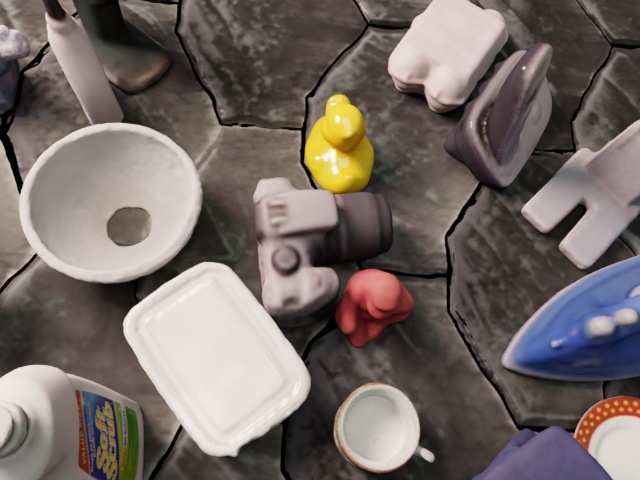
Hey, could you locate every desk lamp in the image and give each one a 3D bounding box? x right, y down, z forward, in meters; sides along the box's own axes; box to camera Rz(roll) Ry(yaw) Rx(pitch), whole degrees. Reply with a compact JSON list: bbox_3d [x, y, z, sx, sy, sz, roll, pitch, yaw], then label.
[{"bbox_3d":[0.341,-0.093,0.577,0.118,0.213,0.203,44,72,11],"label":"desk lamp"}]

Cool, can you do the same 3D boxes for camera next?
[{"bbox_3d":[0.005,0.002,0.567,0.137,0.101,0.143,-7,70,-8],"label":"camera"}]

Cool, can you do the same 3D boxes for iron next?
[{"bbox_3d":[0.314,0.070,0.551,0.258,0.141,0.118,-17,72,-12],"label":"iron"}]

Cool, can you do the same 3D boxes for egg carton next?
[{"bbox_3d":[0.153,-0.228,0.686,0.107,0.069,0.150,32,70,7],"label":"egg carton"}]

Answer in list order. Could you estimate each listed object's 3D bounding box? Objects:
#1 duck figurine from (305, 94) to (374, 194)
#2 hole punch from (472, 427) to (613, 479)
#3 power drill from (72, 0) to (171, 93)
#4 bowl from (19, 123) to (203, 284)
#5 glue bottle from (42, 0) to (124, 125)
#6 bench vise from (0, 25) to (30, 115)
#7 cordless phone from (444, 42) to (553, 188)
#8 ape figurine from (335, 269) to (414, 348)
[{"bbox_3d":[0.025,-0.106,0.618,0.077,0.086,0.104,-7,70,-8],"label":"duck figurine"},{"bbox_3d":[0.202,0.234,0.505,0.101,0.091,0.108,-36,77,-17],"label":"hole punch"},{"bbox_3d":[-0.218,-0.251,0.583,0.229,0.208,0.076,38,71,9],"label":"power drill"},{"bbox_3d":[-0.199,-0.028,0.572,0.167,0.075,0.167,2,69,-5],"label":"bowl"},{"bbox_3d":[-0.244,-0.186,0.574,0.037,0.173,0.078,-28,74,-15],"label":"glue bottle"},{"bbox_3d":[-0.402,-0.212,0.543,0.207,0.220,0.121,-19,72,-12],"label":"bench vise"},{"bbox_3d":[0.215,-0.154,0.602,0.094,0.185,0.148,31,70,7],"label":"cordless phone"},{"bbox_3d":[0.055,0.059,0.556,0.078,0.092,0.076,3,69,-4],"label":"ape figurine"}]
